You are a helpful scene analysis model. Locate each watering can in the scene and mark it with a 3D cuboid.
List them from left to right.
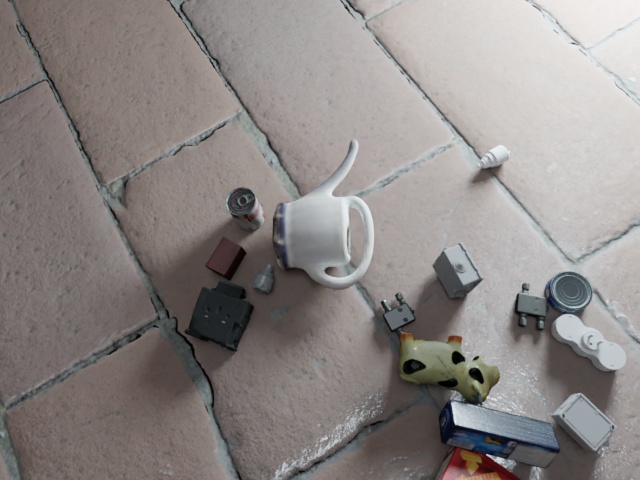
[{"bbox_3d":[0.003,-0.058,1.149,0.224,0.353,0.102,-5,-21,6],"label":"watering can"}]
